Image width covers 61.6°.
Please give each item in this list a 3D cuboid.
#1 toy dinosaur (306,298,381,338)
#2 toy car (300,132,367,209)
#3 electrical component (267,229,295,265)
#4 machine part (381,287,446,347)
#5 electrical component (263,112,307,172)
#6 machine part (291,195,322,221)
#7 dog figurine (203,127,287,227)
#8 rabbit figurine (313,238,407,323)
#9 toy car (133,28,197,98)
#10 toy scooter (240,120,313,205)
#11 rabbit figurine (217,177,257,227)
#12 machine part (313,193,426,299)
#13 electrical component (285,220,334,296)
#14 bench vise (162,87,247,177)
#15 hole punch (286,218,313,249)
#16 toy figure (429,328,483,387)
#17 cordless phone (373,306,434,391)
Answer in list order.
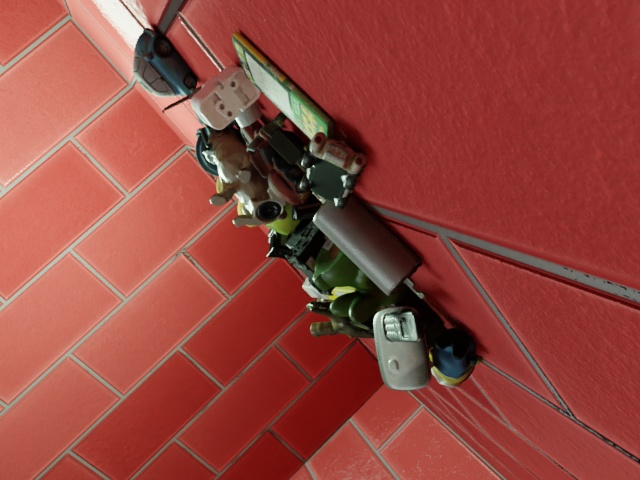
[{"bbox_3d":[0.080,0.183,1.277,0.199,0.105,0.471,-5,167,38],"label":"toy dinosaur"},{"bbox_3d":[0.016,-0.091,0.712,0.073,0.056,0.201,28,171,1],"label":"toy car"},{"bbox_3d":[-0.074,-0.009,1.197,0.075,0.119,0.047,19,143,-18],"label":"electrical component"},{"bbox_3d":[0.177,0.146,1.090,0.179,0.056,0.179,46,171,9],"label":"machine part"},{"bbox_3d":[-0.037,-0.145,0.815,0.102,0.045,0.078,48,-158,14],"label":"electrical component"},{"bbox_3d":[-0.020,-0.062,1.011,0.139,0.084,0.039,-131,24,-73],"label":"machine part"},{"bbox_3d":[-0.144,-0.131,1.072,0.172,0.121,0.191,48,-163,-42],"label":"dog figurine"},{"bbox_3d":[0.083,0.069,0.950,0.170,0.159,0.121,34,168,-24],"label":"rabbit figurine"},{"bbox_3d":[-0.344,-0.362,1.149,0.161,0.103,0.109,54,171,-33],"label":"toy car"},{"bbox_3d":[-0.072,-0.140,0.918,0.184,0.075,0.135,52,171,-6],"label":"toy scooter"},{"bbox_3d":[-0.184,-0.118,1.339,0.162,0.122,0.173,-102,4,-53],"label":"rabbit figurine"},{"bbox_3d":[0.073,0.003,0.834,0.243,0.079,0.079,44,172,12],"label":"machine part"},{"bbox_3d":[0.016,0.021,1.014,0.114,0.134,0.058,50,158,-25],"label":"electrical component"},{"bbox_3d":[-0.245,-0.234,1.219,0.223,0.129,0.241,53,167,-22],"label":"bench vise"},{"bbox_3d":[-0.002,-0.003,1.107,0.092,0.116,0.142,41,176,-20],"label":"hole punch"},{"bbox_3d":[0.245,0.211,0.969,0.082,0.089,0.180,60,172,33],"label":"toy figure"},{"bbox_3d":[0.154,0.184,0.909,0.184,0.089,0.146,119,143,-79],"label":"cordless phone"}]
